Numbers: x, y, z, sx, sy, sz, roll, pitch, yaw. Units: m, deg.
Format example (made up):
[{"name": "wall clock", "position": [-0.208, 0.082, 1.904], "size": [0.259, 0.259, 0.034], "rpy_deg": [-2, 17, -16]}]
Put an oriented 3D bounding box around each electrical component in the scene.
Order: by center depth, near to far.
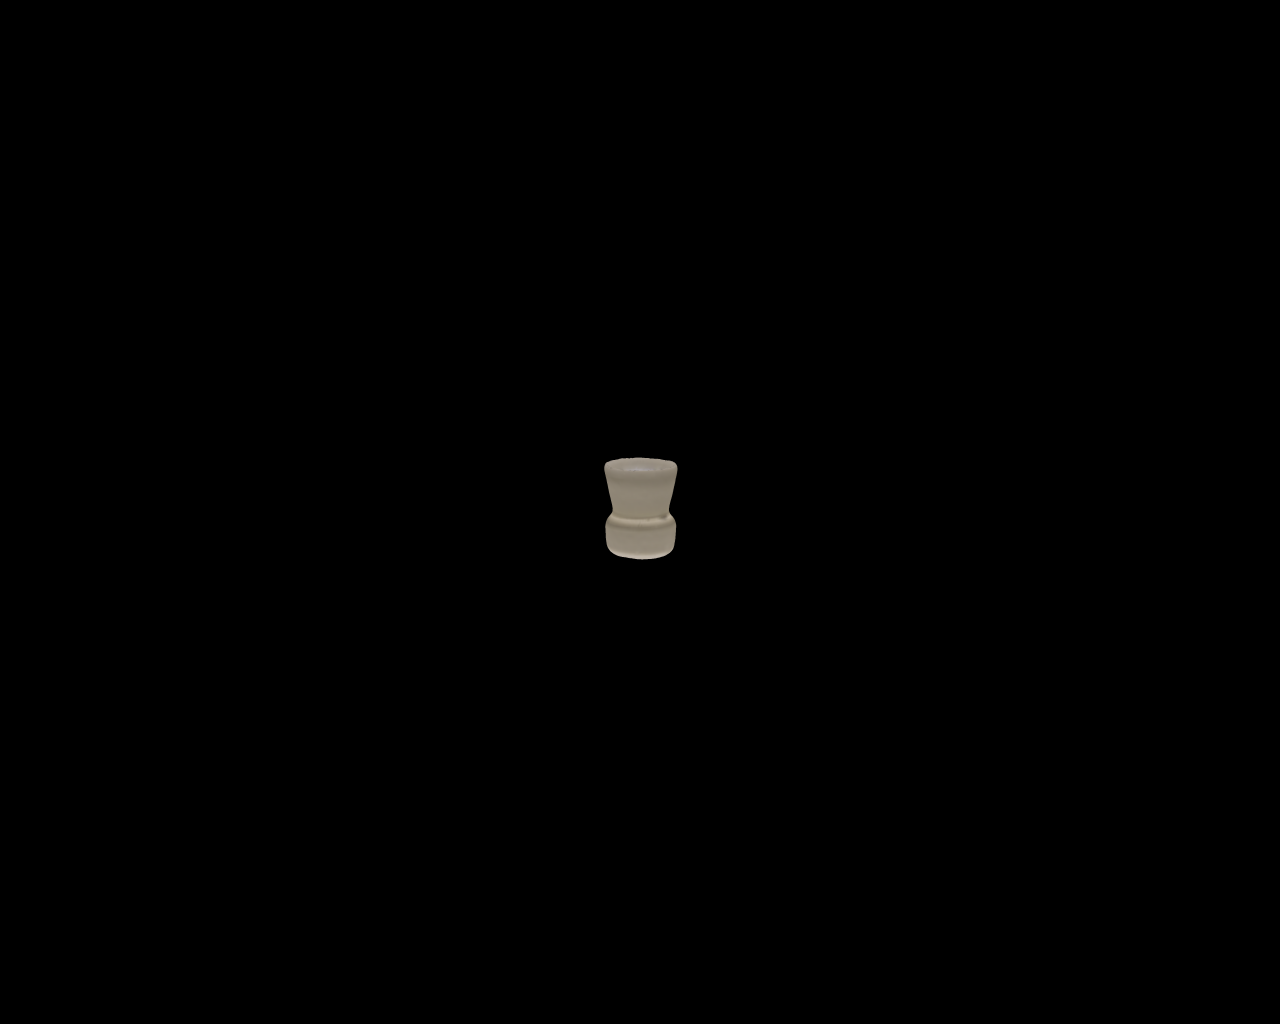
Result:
[{"name": "electrical component", "position": [0.001, -0.003, 0.650], "size": [0.045, 0.055, 0.045], "rpy_deg": [0, 14, 0]}]
